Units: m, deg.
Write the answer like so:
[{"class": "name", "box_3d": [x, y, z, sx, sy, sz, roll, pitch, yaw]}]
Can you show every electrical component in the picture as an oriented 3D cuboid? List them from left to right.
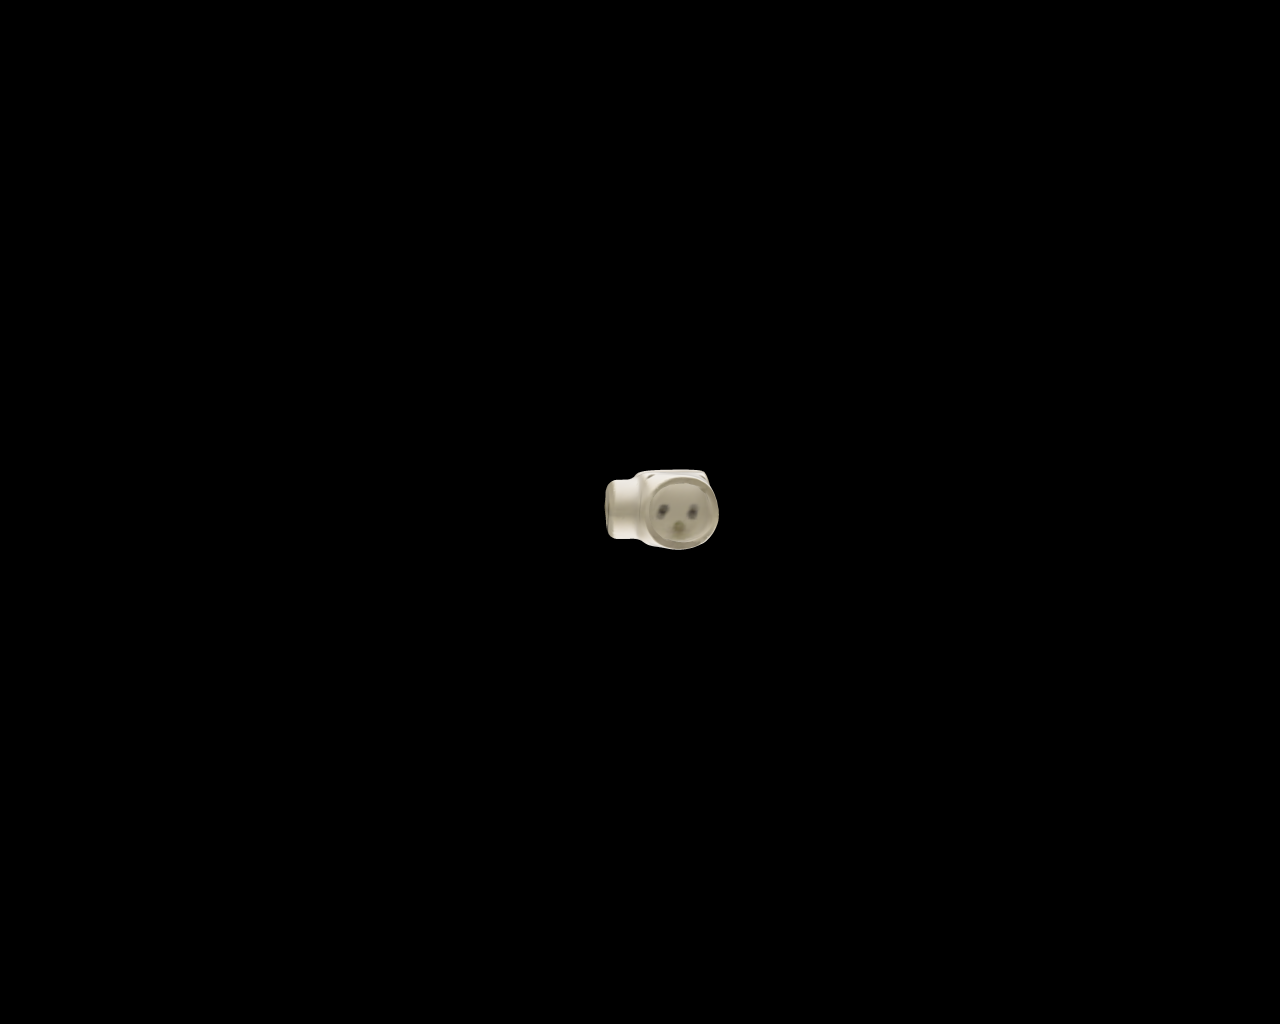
[{"class": "electrical component", "box_3d": [0.001, -0.003, 0.650, 0.079, 0.043, 0.077, -1, 5, -7]}]
